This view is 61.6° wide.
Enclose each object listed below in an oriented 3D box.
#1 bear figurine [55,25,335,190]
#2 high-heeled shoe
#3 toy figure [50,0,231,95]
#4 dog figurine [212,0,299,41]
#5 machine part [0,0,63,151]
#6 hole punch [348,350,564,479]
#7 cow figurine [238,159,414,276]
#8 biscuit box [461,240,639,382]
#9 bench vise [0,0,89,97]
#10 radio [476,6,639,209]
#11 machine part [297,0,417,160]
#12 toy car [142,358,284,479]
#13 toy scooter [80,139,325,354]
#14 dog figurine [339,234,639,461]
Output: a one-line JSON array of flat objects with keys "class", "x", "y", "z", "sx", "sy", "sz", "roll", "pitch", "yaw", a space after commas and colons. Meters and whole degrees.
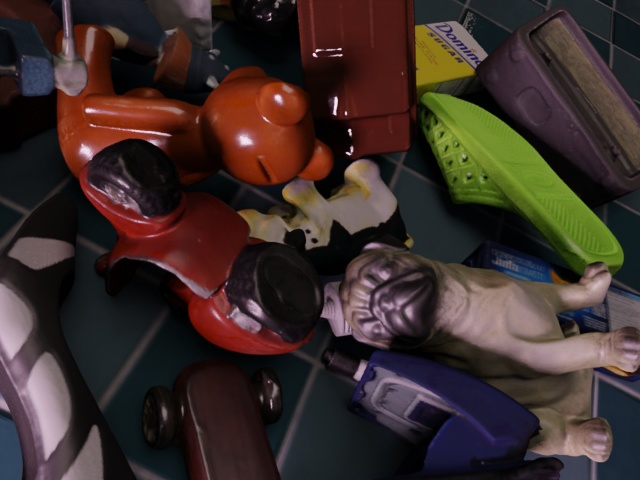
[{"class": "bear figurine", "x": -0.093, "y": -0.097, "z": 0.405, "sx": 0.196, "sy": 0.120, "sz": 0.132, "roll": -11, "pitch": 66, "yaw": 15}, {"class": "high-heeled shoe", "x": -0.146, "y": 0.081, "z": 0.339, "sx": 0.145, "sy": 0.086, "sz": 0.249, "roll": 26, "pitch": 46, "yaw": -25}, {"class": "toy figure", "x": -0.147, "y": -0.171, "z": 0.467, "sx": 0.154, "sy": 0.058, "sz": 0.064, "roll": 28, "pitch": 65, "yaw": -34}, {"class": "dog figurine", "x": -0.025, "y": -0.302, "z": 0.612, "sx": 0.219, "sy": 0.108, "sz": 0.191, "roll": -5, "pitch": 61, "yaw": -21}, {"class": "machine part", "x": -0.286, "y": -0.153, "z": 0.442, "sx": 0.179, "sy": 0.056, "sz": 0.179, "roll": 9, "pitch": 56, "yaw": -14}, {"class": "hole punch", "x": 0.075, "y": 0.131, "z": 0.356, "sx": 0.116, "sy": 0.142, "sz": 0.092, "roll": 1, "pitch": 54, "yaw": -7}, {"class": "cow figurine", "x": -0.002, "y": 0.000, "z": 0.449, "sx": 0.167, "sy": 0.068, "sz": 0.098, "roll": -23, "pitch": 75, "yaw": -31}, {"class": "biscuit box", "x": 0.221, "y": 0.068, "z": 0.491, "sx": 0.203, "sy": 0.062, "sz": 0.059, "roll": 19, "pitch": 54, "yaw": -8}, {"class": "bench vise", "x": -0.260, "y": -0.105, "z": 0.289, "sx": 0.240, "sy": 0.128, "sz": 0.224, "roll": -11, "pitch": 46, "yaw": -35}, {"class": "radio", "x": 0.296, "y": -0.152, "z": 0.633, "sx": 0.131, "sy": 0.073, "sz": 0.229, "roll": -31, "pitch": 84, "yaw": -34}, {"class": "machine part", "x": 0.040, "y": -0.177, "z": 0.470, "sx": 0.087, "sy": 0.200, "sz": 0.201, "roll": -3, "pitch": 13, "yaw": 9}, {"class": "toy car", "x": -0.047, "y": 0.168, "z": 0.327, "sx": 0.089, "sy": 0.053, "sz": 0.202, "roll": -2, "pitch": 55, "yaw": -35}, {"class": "toy scooter", "x": -0.093, "y": 0.022, "z": 0.373, "sx": 0.183, "sy": 0.135, "sz": 0.075, "roll": 41, "pitch": 46, "yaw": -16}, {"class": "dog figurine", "x": 0.109, "y": 0.085, "z": 0.406, "sx": 0.191, "sy": 0.172, "sz": 0.121, "roll": 6, "pitch": 22, "yaw": 8}]
